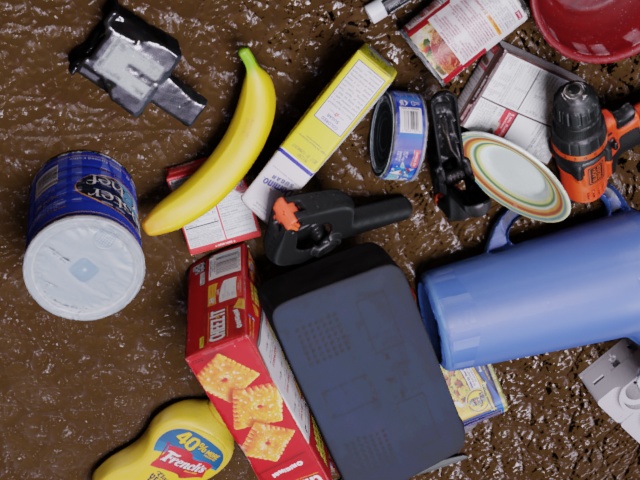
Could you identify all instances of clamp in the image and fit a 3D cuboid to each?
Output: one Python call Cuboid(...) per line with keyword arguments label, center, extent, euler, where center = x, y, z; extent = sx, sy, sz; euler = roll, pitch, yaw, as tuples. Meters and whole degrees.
Cuboid(label="clamp", center=(-0.007, 0.001, 1.020), extent=(0.165, 0.036, 0.209), euler=(-40, 161, 15))
Cuboid(label="clamp", center=(0.130, -0.055, 1.014), extent=(0.039, 0.120, 0.171), euler=(-12, 159, 3))

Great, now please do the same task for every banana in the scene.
Cuboid(label="banana", center=(-0.092, -0.081, 0.982), extent=(0.069, 0.037, 0.198), euler=(24, 104, -25))

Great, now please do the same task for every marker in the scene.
Cuboid(label="marker", center=(0.097, -0.237, 0.979), extent=(0.121, 0.020, 0.020), euler=(-30, 121, 5))

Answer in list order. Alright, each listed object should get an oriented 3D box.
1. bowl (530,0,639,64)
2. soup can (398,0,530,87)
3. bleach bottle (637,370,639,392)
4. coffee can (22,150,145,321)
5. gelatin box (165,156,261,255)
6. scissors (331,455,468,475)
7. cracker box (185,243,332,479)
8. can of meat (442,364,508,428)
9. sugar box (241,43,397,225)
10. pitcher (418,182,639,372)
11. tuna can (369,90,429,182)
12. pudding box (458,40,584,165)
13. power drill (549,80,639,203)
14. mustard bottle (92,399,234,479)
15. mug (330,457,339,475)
Cuboid(label="bowl", center=(0.261, -0.248, 0.988), extent=(0.162, 0.055, 0.162), euler=(-5, 120, -10))
Cuboid(label="soup can", center=(0.132, -0.199, 0.980), extent=(0.102, 0.068, 0.068), euler=(-38, 120, 9))
Cuboid(label="bleach bottle", center=(0.403, 0.128, 1.142), extent=(0.250, 0.068, 0.102), euler=(-3, 109, -52))
Cuboid(label="coffee can", center=(-0.214, -0.007, 0.967), extent=(0.102, 0.140, 0.103), euler=(-5, 120, -10))
Cuboid(label="gelatin box", center=(-0.104, -0.037, 1.039), extent=(0.073, 0.030, 0.089), euler=(-16, 117, -4))
Cuboid(label="scissors", center=(0.069, 0.272, 1.258), extent=(0.202, 0.016, 0.096), euler=(-28, 121, 3))
Cuboid(label="cracker box", center=(-0.061, 0.136, 1.066), extent=(0.072, 0.164, 0.213), euler=(-21, 121, 7))
Cuboid(label="can of meat", center=(0.148, 0.157, 1.170), extent=(0.084, 0.057, 0.102), euler=(-21, 84, -3))
Cuboid(label="sugar box", center=(-0.001, -0.099, 0.988), extent=(0.048, 0.093, 0.176), euler=(41, 105, -4))
Cuboid(label="pitcher", center=(0.228, 0.047, 1.110), extent=(0.242, 0.149, 0.145), euler=(-14, 134, -4))
Cuboid(label="tuna can", center=(0.073, -0.099, 1.012), extent=(0.033, 0.086, 0.086), euler=(3, 118, -13))
Cuboid(label="pudding box", center=(0.198, -0.135, 1.047), extent=(0.113, 0.039, 0.090), euler=(19, 114, -24))
Cuboid(label="power drill", center=(0.303, -0.131, 1.020), extent=(0.187, 0.057, 0.184), euler=(-32, 151, -1))
Cuboid(label="mustard bottle", center=(-0.151, 0.229, 1.161), extent=(0.192, 0.058, 0.096), euler=(-43, 116, 12))
Cuboid(label="mug", center=(0.076, 0.224, 1.199), extent=(0.117, 0.093, 0.081), euler=(-2, 119, -46))
